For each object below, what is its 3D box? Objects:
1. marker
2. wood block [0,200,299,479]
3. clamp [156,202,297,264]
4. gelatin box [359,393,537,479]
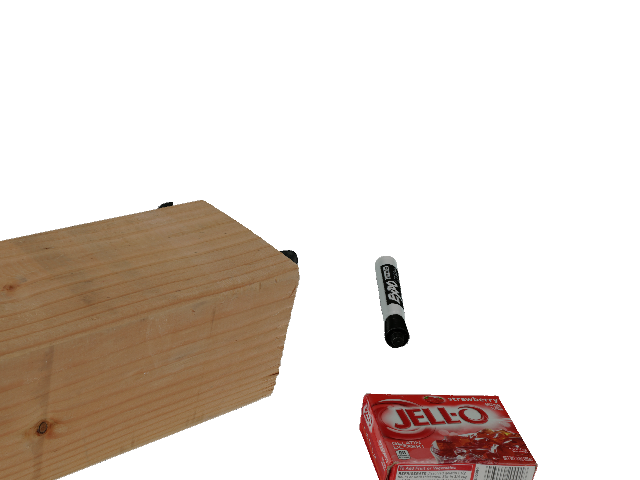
[{"bbox_3d":[0.057,0.049,0.856,0.020,0.020,0.121,0,28,-1],"label":"marker"},{"bbox_3d":[-0.120,0.052,0.548,0.205,0.091,0.090,-15,38,-44],"label":"wood block"},{"bbox_3d":[-0.145,0.028,0.999,0.165,0.036,0.209,25,36,30],"label":"clamp"},{"bbox_3d":[0.073,0.121,0.632,0.089,0.030,0.073,3,23,-12],"label":"gelatin box"}]
